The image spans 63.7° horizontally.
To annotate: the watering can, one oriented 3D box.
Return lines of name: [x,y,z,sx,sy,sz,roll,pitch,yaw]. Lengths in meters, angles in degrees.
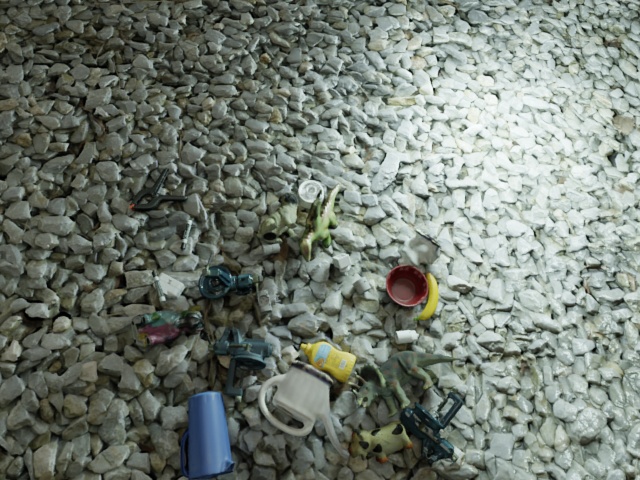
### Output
watering can: [-0.027,0.535,1.674,0.348,0.102,0.228,26,65,7]

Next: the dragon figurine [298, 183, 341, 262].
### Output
dragon figurine: [0.006,-0.096,1.911,0.122,0.238,0.418,16,66,6]

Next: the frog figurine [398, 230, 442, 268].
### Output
frog figurine: [0.375,0.052,1.968,0.137,0.124,0.158,35,102,1]
